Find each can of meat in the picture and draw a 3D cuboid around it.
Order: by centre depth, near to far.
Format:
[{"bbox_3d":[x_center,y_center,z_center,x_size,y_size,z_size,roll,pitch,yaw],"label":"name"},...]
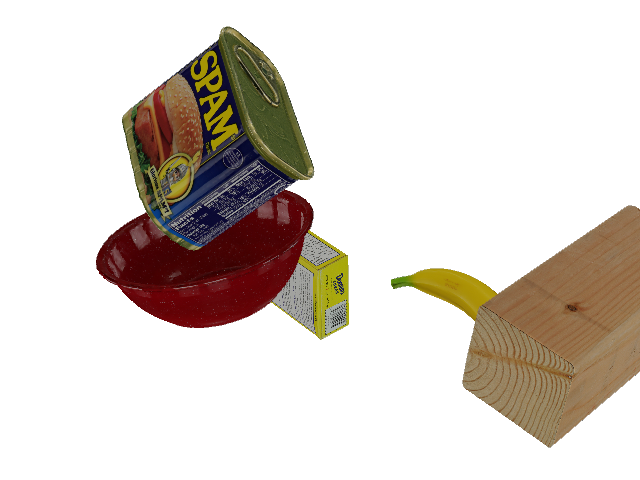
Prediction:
[{"bbox_3d":[-0.061,-0.057,0.607,0.084,0.102,0.057,-34,-38,20],"label":"can of meat"}]

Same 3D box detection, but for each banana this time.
[{"bbox_3d":[0.159,0.075,1.120,0.069,0.037,0.198,-39,40,-14],"label":"banana"}]

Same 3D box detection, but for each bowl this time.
[{"bbox_3d":[-0.079,0.018,0.786,0.162,0.055,0.162,-11,25,5],"label":"bowl"}]

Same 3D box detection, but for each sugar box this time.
[{"bbox_3d":[-0.042,0.020,1.117,0.048,0.093,0.176,-25,42,-29],"label":"sugar box"}]

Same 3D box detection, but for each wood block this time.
[{"bbox_3d":[0.219,0.062,0.862,0.205,0.090,0.091,-28,48,-35],"label":"wood block"}]
